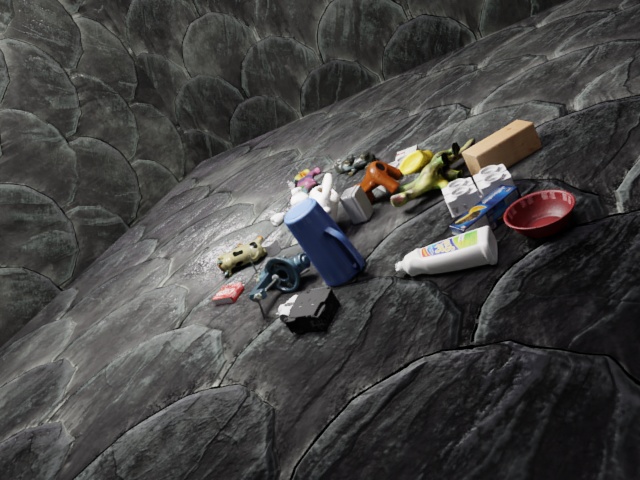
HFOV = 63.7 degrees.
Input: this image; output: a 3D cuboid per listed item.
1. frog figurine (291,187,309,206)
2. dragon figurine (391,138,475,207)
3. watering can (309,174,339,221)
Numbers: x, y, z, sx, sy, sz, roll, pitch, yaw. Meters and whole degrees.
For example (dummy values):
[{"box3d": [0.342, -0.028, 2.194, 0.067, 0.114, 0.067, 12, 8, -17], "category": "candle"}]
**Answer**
[{"box3d": [-0.079, -0.106, 1.885, 0.122, 0.157, 0.140, -22, 23, 22], "category": "frog figurine"}, {"box3d": [0.355, -0.215, 1.704, 0.240, 0.121, 0.417, -19, 15, 43], "category": "dragon figurine"}, {"box3d": [0.005, -0.084, 1.676, 0.104, 0.220, 0.354, 10, 26, -2], "category": "watering can"}]
